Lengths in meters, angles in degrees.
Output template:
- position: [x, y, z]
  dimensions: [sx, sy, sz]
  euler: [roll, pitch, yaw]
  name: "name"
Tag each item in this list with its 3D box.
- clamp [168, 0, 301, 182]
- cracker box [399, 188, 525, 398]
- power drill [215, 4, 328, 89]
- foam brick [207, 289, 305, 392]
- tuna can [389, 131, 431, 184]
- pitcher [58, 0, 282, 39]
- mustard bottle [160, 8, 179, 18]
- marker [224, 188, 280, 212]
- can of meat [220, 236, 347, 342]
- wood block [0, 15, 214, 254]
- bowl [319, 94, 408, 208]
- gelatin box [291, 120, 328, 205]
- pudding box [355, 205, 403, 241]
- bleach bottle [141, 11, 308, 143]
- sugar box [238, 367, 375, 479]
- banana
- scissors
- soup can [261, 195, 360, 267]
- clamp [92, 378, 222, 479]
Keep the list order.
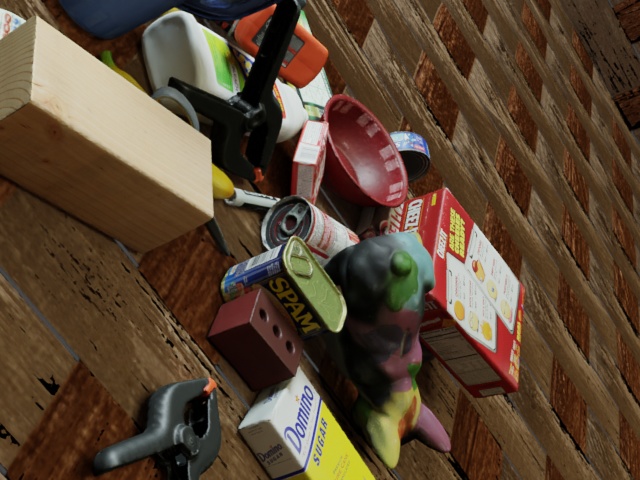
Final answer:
- position: [-0.070, -0.139, 1.082]
  dimensions: [0.036, 0.164, 0.210]
  euler: [38, -20, 25]
  name: "clamp"
- position: [0.170, 0.069, 1.304]
  dimensions: [0.213, 0.072, 0.164]
  euler: [46, 41, -34]
  name: "cracker box"
- position: [-0.062, -0.228, 1.183]
  dimensions: [0.184, 0.057, 0.188]
  euler: [32, 6, -33]
  name: "power drill"
- position: [-0.060, 0.096, 1.022]
  dimensions: [0.078, 0.051, 0.053]
  euler: [52, 30, -24]
  name: "foam brick"
- position: [0.106, -0.110, 1.448]
  dimensions: [0.086, 0.086, 0.034]
  euler: [32, 41, -48]
  name: "tuna can"
- position: [-0.127, -0.277, 0.991]
  dimensions: [0.144, 0.243, 0.149]
  euler: [-2, 70, -61]
  name: "pitcher"
- position: [-0.179, -0.307, 1.126]
  dimensions: [0.096, 0.058, 0.191]
  euler: [-25, 91, -61]
  name: "mustard bottle"
- position: [-0.063, -0.040, 1.163]
  dimensions: [0.120, 0.020, 0.020]
  euler: [10, 60, -58]
  name: "marker"
- position: [-0.037, 0.057, 1.059]
  dimensions: [0.102, 0.084, 0.057]
  euler: [55, 30, -22]
  name: "can of meat"
- position: [-0.190, -0.080, 0.890]
  dimensions: [0.205, 0.090, 0.091]
  euler: [34, 41, -45]
  name: "wood block"
- position: [0.041, -0.101, 1.345]
  dimensions: [0.162, 0.055, 0.162]
  euler: [35, 38, -33]
  name: "bowl"
- position: [-0.012, -0.085, 1.237]
  dimensions: [0.089, 0.030, 0.073]
  euler: [-75, 173, -50]
  name: "gelatin box"
- position: [0.094, -0.011, 1.385]
  dimensions: [0.090, 0.039, 0.113]
  euler: [44, 31, -18]
  name: "pudding box"
- position: [-0.089, -0.166, 1.173]
  dimensions: [0.250, 0.068, 0.102]
  euler: [12, 59, -60]
  name: "bleach bottle"
- position: [-0.003, 0.219, 1.034]
  dimensions: [0.176, 0.048, 0.093]
  euler: [59, 28, -15]
  name: "sugar box"
- position: [-0.147, -0.099, 1.039]
  dimensions: [0.197, 0.037, 0.069]
  euler: [51, 30, -28]
  name: "banana"
- position: [-0.145, -0.059, 1.016]
  dimensions: [0.016, 0.096, 0.202]
  euler: [-81, 169, -47]
  name: "scissors"
- position: [-0.008, 0.001, 1.174]
  dimensions: [0.102, 0.069, 0.068]
  euler: [32, 42, -48]
  name: "soup can"
- position: [-0.125, 0.166, 0.866]
  dimensions: [0.120, 0.039, 0.171]
  euler: [56, 23, -31]
  name: "clamp"
